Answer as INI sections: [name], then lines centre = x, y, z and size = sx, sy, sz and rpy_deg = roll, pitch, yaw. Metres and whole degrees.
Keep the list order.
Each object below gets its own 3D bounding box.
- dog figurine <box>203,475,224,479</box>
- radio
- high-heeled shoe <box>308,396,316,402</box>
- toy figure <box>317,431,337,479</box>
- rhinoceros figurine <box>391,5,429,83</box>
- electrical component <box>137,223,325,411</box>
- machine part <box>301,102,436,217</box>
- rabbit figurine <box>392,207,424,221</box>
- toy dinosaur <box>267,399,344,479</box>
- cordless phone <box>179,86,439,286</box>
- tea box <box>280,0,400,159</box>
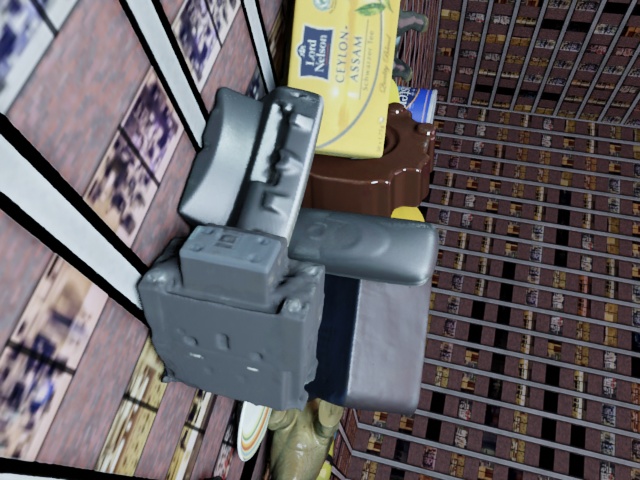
[dog figurine]
centre = -0.104, 0.339, 0.502
size = 0.172, 0.121, 0.190
rpy_deg = -71, 152, -47
[radio]
centre = 0.004, 0.075, 0.506
size = 0.230, 0.073, 0.131
rpy_deg = -9, -112, 61
[high-heeled shoe]
centre = -0.020, 0.076, 0.691
size = 0.145, 0.086, 0.248
rpy_deg = 7, 73, -61
[toy figure]
centre = -0.009, 0.337, 0.921
size = 0.180, 0.089, 0.082
rpy_deg = -60, 153, -53
[rhinoceros figurine]
centre = 0.060, -0.213, 0.674
size = 0.112, 0.073, 0.190
rpy_deg = -33, 156, -37
[electrical component]
centre = -0.058, 0.052, 0.371
size = 0.058, 0.115, 0.134
rpy_deg = -72, 167, -51
[machine part]
centre = 0.044, -0.095, 0.606
size = 0.179, 0.180, 0.056
rpy_deg = -68, 160, -44
[rabbit figurine]
centre = 0.048, -0.027, 0.670
size = 0.162, 0.173, 0.121
rpy_deg = -59, 153, -49
[toy dinosaur]
centre = -0.025, 0.278, 0.773
size = 0.471, 0.105, 0.198
rpy_deg = -61, 162, -44
[cordless phone]
centre = 0.003, -0.041, 0.407
size = 0.088, 0.184, 0.146
rpy_deg = 58, 44, -66
[tea box]
centre = 0.014, -0.165, 0.506
size = 0.068, 0.098, 0.169
rpy_deg = -149, -117, -75
